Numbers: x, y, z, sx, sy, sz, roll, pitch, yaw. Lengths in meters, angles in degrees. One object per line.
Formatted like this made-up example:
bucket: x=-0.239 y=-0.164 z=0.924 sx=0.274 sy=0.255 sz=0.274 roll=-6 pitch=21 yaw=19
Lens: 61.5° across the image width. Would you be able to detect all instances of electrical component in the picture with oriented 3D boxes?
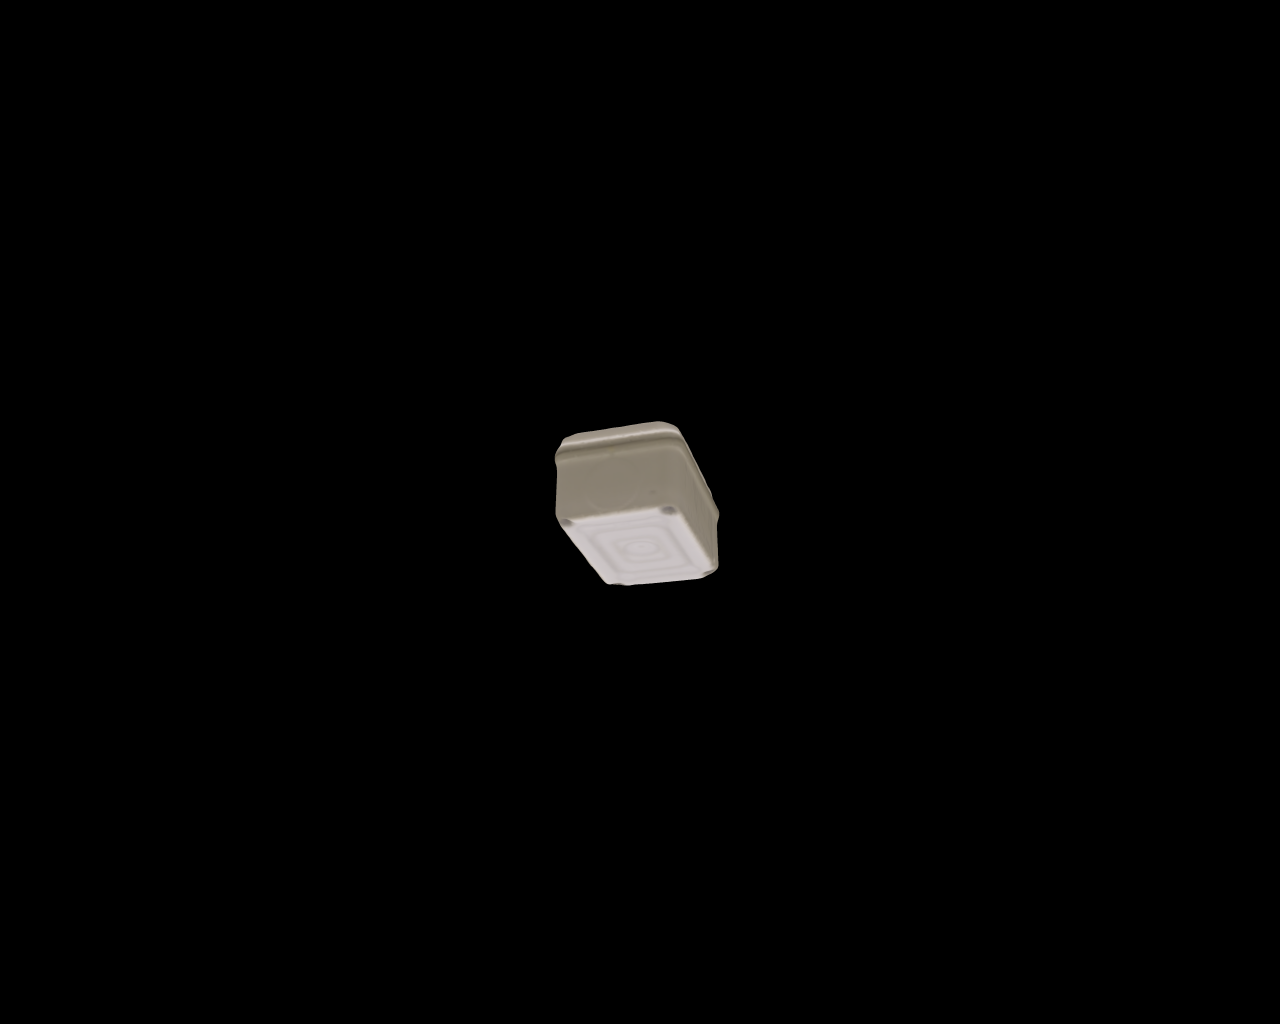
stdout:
electrical component: x=0.001 y=-0.003 z=0.650 sx=0.078 sy=0.057 sz=0.113 roll=-7 pitch=-27 yaw=14
